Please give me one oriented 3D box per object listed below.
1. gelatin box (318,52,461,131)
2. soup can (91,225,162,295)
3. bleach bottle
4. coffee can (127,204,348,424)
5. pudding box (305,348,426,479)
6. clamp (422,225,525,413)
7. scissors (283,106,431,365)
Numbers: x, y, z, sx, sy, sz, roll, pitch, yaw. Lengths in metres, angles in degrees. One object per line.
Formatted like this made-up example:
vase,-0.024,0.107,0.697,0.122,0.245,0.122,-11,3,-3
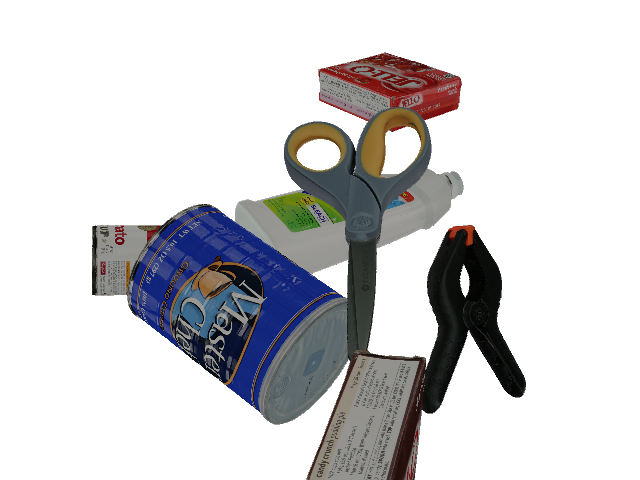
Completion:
gelatin box,0.054,-0.119,0.836,0.073,0.030,0.089,-21,33,-35
soup can,-0.165,0.019,1.012,0.102,0.068,0.068,0,0,-12
bleach bottle,0.040,-0.032,1.160,0.250,0.068,0.103,-19,43,-23
coffee can,-0.056,0.052,0.777,0.140,0.103,0.102,34,16,26
pudding box,0.020,0.113,0.470,0.039,0.090,0.113,8,24,8
clamp,0.127,0.075,0.972,0.120,0.171,0.039,-14,2,-39
scissors,0.007,-0.012,0.590,0.096,0.016,0.201,8,44,18
